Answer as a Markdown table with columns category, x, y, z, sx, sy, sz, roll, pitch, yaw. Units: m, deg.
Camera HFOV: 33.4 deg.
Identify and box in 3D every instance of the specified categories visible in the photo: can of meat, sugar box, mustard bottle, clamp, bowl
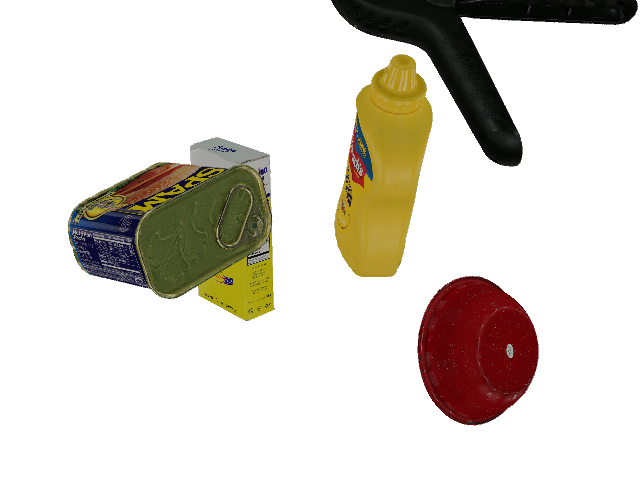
| category | x | y | z | sx | sy | sz | roll | pitch | yaw |
| --- | --- | --- | --- | --- | --- | --- | --- | --- | --- |
| can of meat | -0.096 | -0.011 | 0.673 | 0.084 | 0.057 | 0.101 | 9 | 31 | 45 |
| sugar box | -0.093 | -0.013 | 1.127 | 0.048 | 0.176 | 0.093 | -21 | 29 | -36 |
| mustard bottle | 0.050 | -0.065 | 0.835 | 0.058 | 0.096 | 0.192 | 1 | -42 | -7 |
| clamp | 0.073 | -0.139 | 0.655 | 0.210 | 0.164 | 0.036 | 27 | -33 | 11 |
| bowl | 0.181 | 0.117 | 1.138 | 0.161 | 0.162 | 0.055 | 0 | -4 | -36 |
